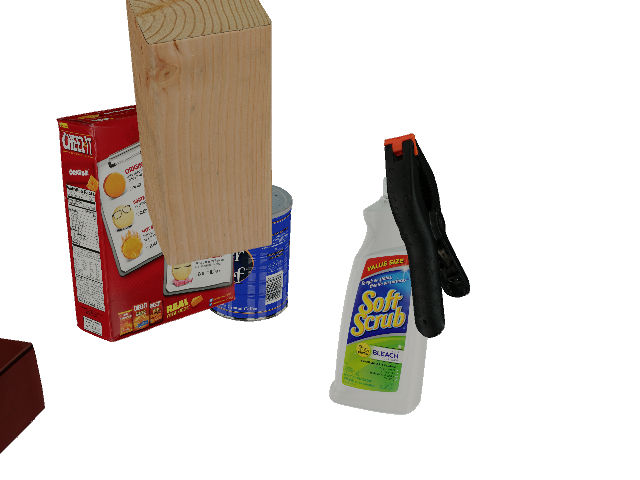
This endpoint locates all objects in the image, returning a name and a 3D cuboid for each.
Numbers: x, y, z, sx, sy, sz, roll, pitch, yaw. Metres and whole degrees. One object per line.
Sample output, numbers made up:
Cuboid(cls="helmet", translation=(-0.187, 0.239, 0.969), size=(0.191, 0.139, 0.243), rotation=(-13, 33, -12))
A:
Cuboid(cls="foam brick", translation=(-0.223, 0.104, 0.684), size=(0.053, 0.051, 0.078), rotation=(6, 29, 22))
Cuboid(cls="cracker box", translation=(-0.169, -0.026, 1.060), size=(0.072, 0.214, 0.163), rotation=(13, 22, 42))
Cuboid(cls="coffee can", translation=(-0.087, 0.012, 1.293), size=(0.103, 0.140, 0.103), rotation=(2, 26, -1))
Cuboid(cls="wood block", translation=(-0.092, -0.092, 0.826), size=(0.090, 0.206, 0.090), rotation=(-12, 43, -15))
Cuboid(cls="bleach bottle", translation=(0.067, 0.056, 1.145), size=(0.103, 0.251, 0.068), rotation=(8, 15, 20))
Cuboid(cls="clamp", translation=(0.087, -0.003, 0.921), size=(0.039, 0.171, 0.120), rotation=(-16, 18, 19))
